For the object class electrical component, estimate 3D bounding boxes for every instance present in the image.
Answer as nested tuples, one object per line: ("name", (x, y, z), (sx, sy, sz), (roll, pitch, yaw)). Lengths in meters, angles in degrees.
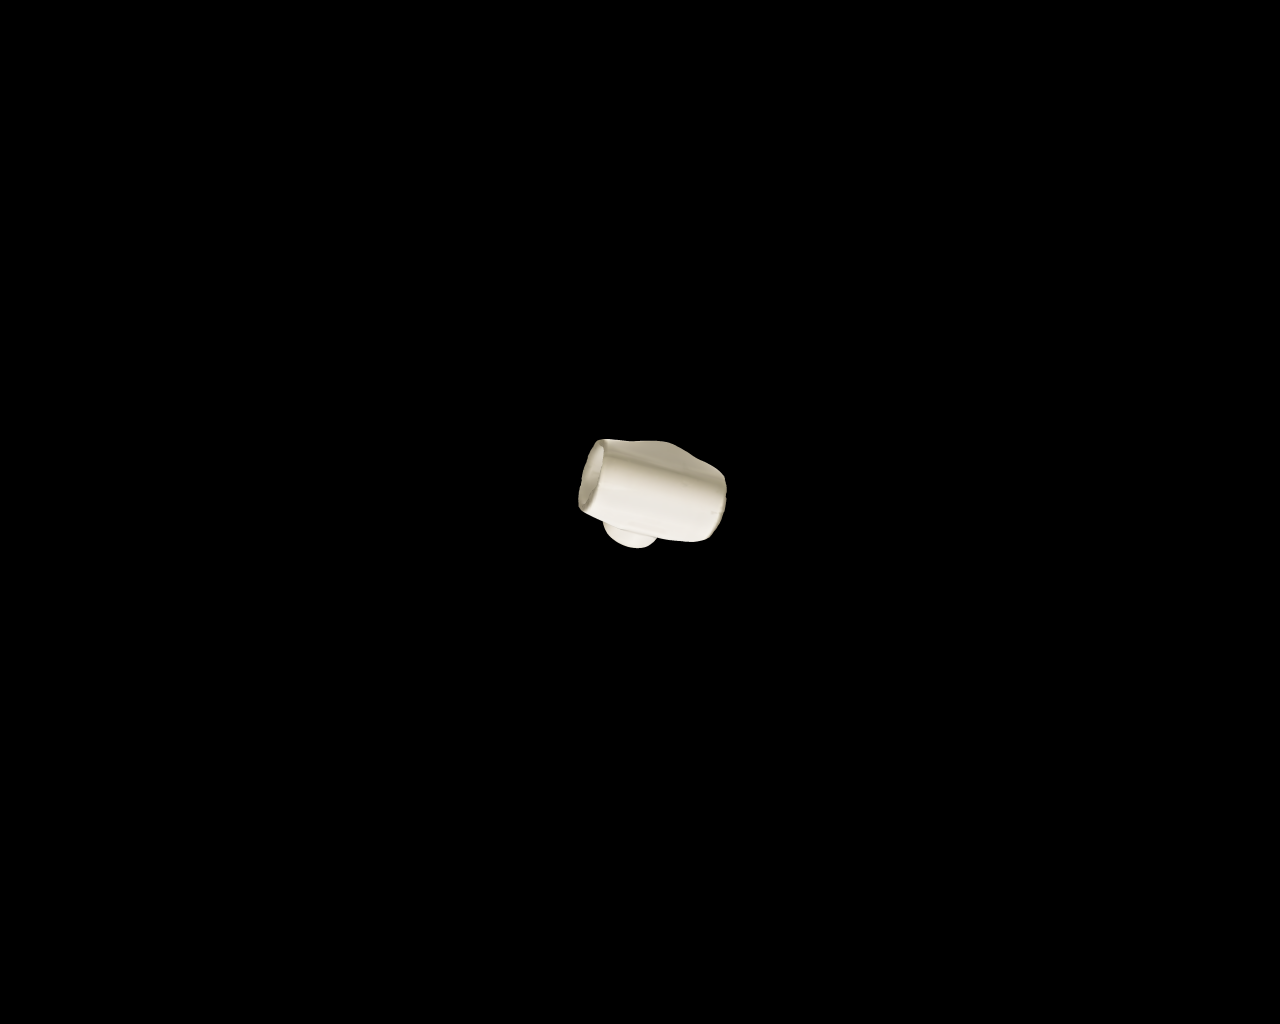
("electrical component", (0.001, -0.003, 0.650), (0.077, 0.043, 0.079), (14, -40, -17))
